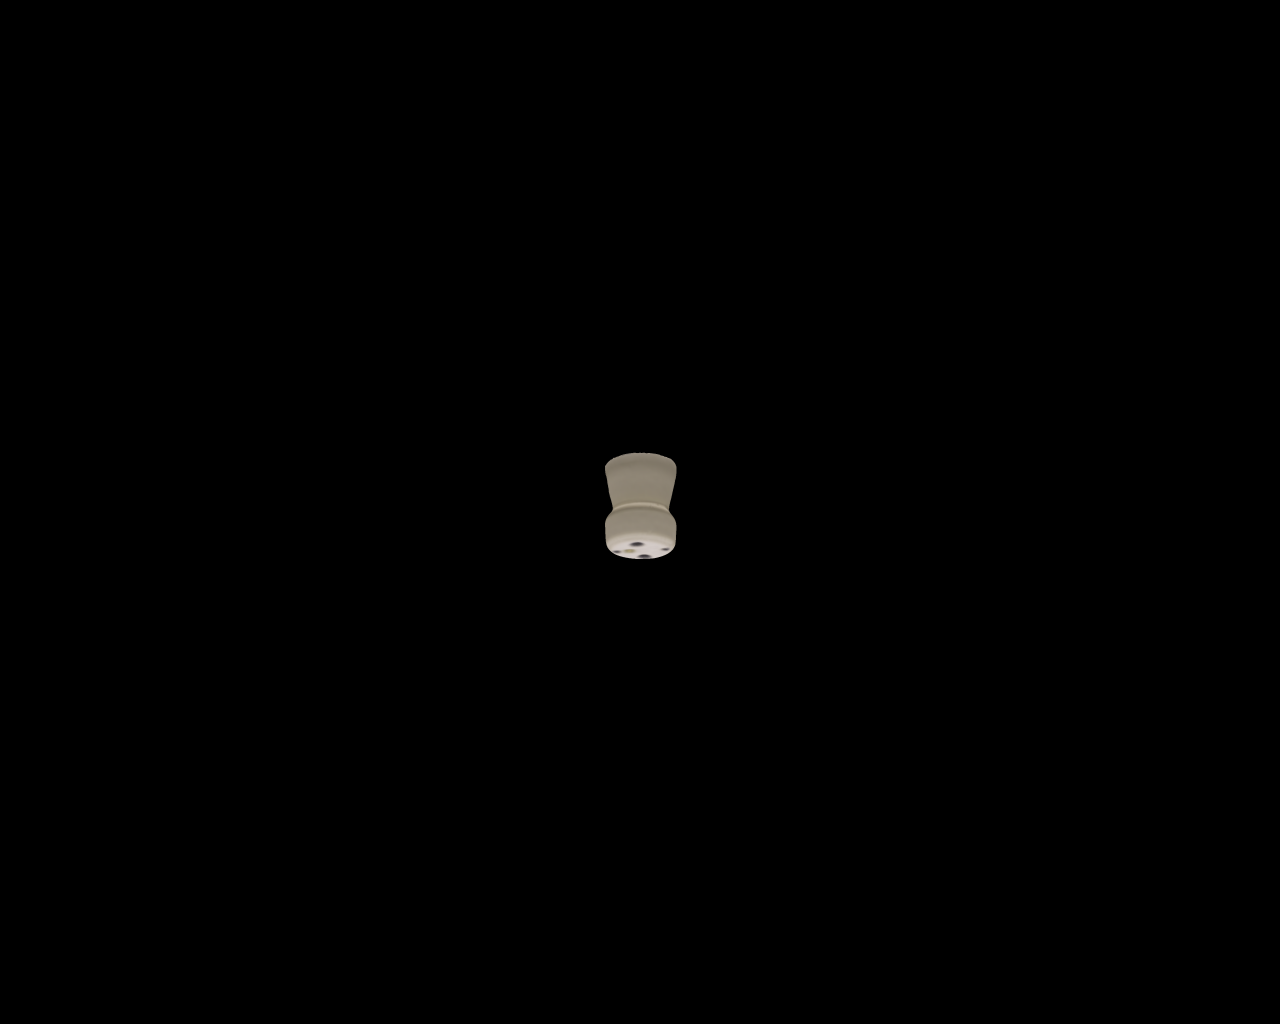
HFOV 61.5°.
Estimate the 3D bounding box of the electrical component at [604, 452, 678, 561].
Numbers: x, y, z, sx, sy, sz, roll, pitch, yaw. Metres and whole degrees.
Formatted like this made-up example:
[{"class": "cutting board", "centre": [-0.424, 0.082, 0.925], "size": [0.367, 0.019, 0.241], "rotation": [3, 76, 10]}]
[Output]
[{"class": "electrical component", "centre": [0.001, -0.003, 0.650], "size": [0.045, 0.055, 0.044], "rotation": [0, -20, 0]}]
